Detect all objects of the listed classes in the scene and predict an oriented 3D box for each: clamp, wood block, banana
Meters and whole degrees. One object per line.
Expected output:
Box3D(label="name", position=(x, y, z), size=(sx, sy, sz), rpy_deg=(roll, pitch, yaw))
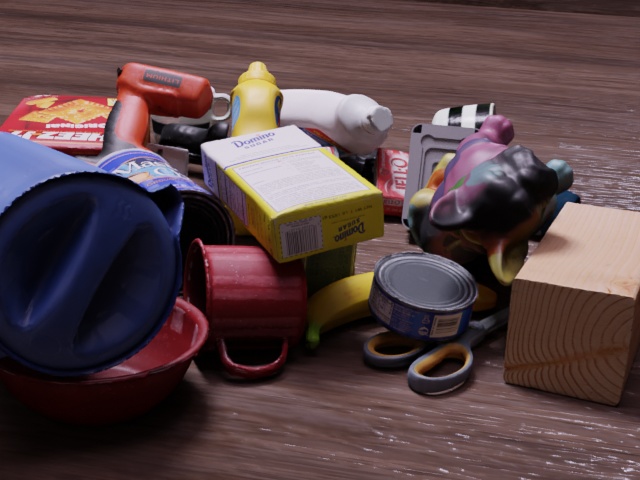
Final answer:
Box3D(label="clamp", position=(-0.129, -0.116, 1.284), size=(0.210, 0.036, 0.164), rpy_deg=(13, -7, 35))
Box3D(label="clamp", position=(0.050, -0.082, 1.279), size=(0.120, 0.039, 0.172), rpy_deg=(-5, 22, -31))
Box3D(label="wood block", position=(0.222, 0.044, 0.876), size=(0.091, 0.090, 0.205), rpy_deg=(10, 22, 20))
Box3D(label="banana", position=(0.057, 0.054, 0.913), size=(0.197, 0.037, 0.070), rpy_deg=(-11, 47, -29))

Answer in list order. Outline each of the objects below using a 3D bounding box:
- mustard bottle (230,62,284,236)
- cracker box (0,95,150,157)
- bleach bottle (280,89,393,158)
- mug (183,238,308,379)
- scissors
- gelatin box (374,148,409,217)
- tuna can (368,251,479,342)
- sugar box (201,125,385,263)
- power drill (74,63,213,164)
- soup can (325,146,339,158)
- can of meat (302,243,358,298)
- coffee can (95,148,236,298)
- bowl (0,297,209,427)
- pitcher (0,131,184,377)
Box3D(label="mustard bottle", position=(-0.067, -0.106, 1.109), size=(0.058, 0.096, 0.191), rpy_deg=(1, 59, -4))
Box3D(label="cracker box", position=(-0.291, -0.115, 1.273), size=(0.164, 0.072, 0.213), rpy_deg=(1, 21, -4))
Box3D(label="bleach bottle", position=(-0.002, -0.138, 1.245), size=(0.102, 0.068, 0.251), rpy_deg=(40, -17, -25))
Box3D(label="mug", position=(-0.057, 0.055, 0.832), size=(0.081, 0.093, 0.117), rpy_deg=(1, 50, -18))
Box3D(label="scissors", position=(0.105, 0.076, 0.882), size=(0.096, 0.016, 0.201), rpy_deg=(11, 22, 23))
Box3D(label="gelatin box", position=(0.097, -0.062, 1.190), size=(0.073, 0.030, 0.089), rpy_deg=(8, 41, -3))
Box3D(label="tuna can", position=(0.083, 0.045, 0.862), size=(0.086, 0.034, 0.086), rpy_deg=(8, 30, -5))
Box3D(label="sugar box", position=(-0.027, -0.042, 0.878), size=(0.093, 0.048, 0.176), rpy_deg=(-14, 26, -19))
Box3D(label="power drill", position=(-0.175, -0.096, 1.134), size=(0.184, 0.057, 0.187), rpy_deg=(14, 57, 5))
Box3D(label="soup can", position=(-0.033, -0.071, 1.190), size=(0.102, 0.068, 0.068), rpy_deg=(-1, 20, -9))
Box3D(label="can of meat", position=(-0.006, 0.001, 0.950), size=(0.057, 0.102, 0.084), rpy_deg=(-4, 23, -21))
Box3D(label="coffee can", position=(-0.152, -0.017, 0.978), size=(0.102, 0.103, 0.140), rpy_deg=(-8, 23, -27))
Box3D(label="bowl", position=(-0.160, 0.087, 0.760), size=(0.162, 0.055, 0.162), rpy_deg=(2, 20, -1))
Box3D(label="pitcher", position=(-0.211, 0.000, 0.748), size=(0.149, 0.145, 0.243), rpy_deg=(7, 10, -33))
